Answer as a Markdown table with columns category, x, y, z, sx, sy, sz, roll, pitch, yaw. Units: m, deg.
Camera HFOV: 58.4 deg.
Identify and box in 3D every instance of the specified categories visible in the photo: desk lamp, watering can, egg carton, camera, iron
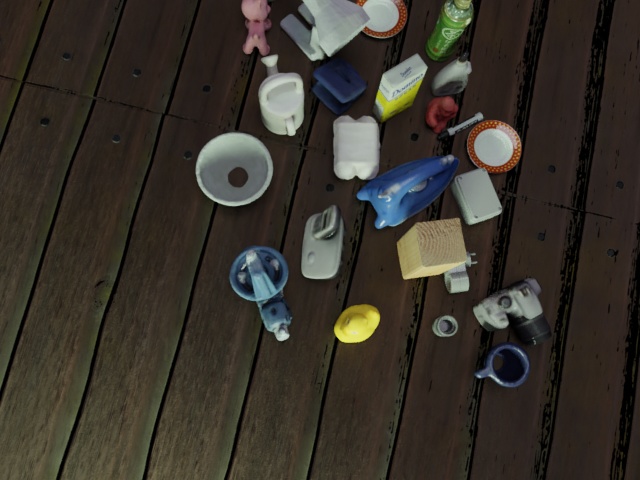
| category | x | y | z | sx | sy | sz | roll | pitch | yaw |
| --- | --- | --- | --- | --- | --- | --- | --- | --- | --- |
| desk lamp | 0.006 | -0.487 | 1.270 | 0.118 | 0.213 | 0.203 | -42 | 84 | -9 |
| watering can | -0.088 | -0.317 | 1.245 | 0.101 | 0.194 | 0.173 | -39 | 84 | -9 |
| egg carton | 0.083 | -0.209 | 1.298 | 0.107 | 0.069 | 0.150 | -1 | 80 | -3 |
| camera | 0.430 | 0.165 | 1.235 | 0.143 | 0.101 | 0.137 | -26 | 82 | -7 |
| iron | 0.215 | -0.134 | 1.256 | 0.258 | 0.141 | 0.118 | -31 | 83 | -8 |

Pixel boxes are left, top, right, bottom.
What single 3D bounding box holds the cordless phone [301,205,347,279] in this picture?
| category | x | y | z | sx | sy | sz | roll | pitch | yaw |
| --- | --- | --- | --- | --- | --- | --- | --- | --- | --- |
| cordless phone | 0.011 | 0.004 | 1.197 | 0.094 | 0.185 | 0.147 | 4 | 80 | -2 |

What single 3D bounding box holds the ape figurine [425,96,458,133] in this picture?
| category | x | y | z | sx | sy | sz | roll | pitch | yaw |
| --- | --- | --- | --- | --- | --- | --- | --- | --- | --- |
| ape figurine | 0.282 | -0.298 | 1.314 | 0.078 | 0.092 | 0.076 | -13 | 81 | -5 |

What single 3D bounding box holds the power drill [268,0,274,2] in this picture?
| category | x | y | z | sx | sy | sz | roll | pitch | yaw |
| --- | --- | --- | --- | --- | --- | --- | --- | --- | --- |
| power drill | -0.123 | -0.642 | 1.293 | 0.229 | 0.208 | 0.076 | 43 | 81 | 5 |

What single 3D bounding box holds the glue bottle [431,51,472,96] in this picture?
| category | x | y | z | sx | sy | sz | roll | pitch | yaw |
| --- | --- | --- | --- | --- | --- | --- | --- | --- | --- |
| glue bottle | 0.305 | -0.378 | 1.288 | 0.078 | 0.173 | 0.037 | -7 | 80 | -4 |

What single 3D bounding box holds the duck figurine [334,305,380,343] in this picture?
| category | x | y | z | sx | sy | sz | roll | pitch | yaw |
| --- | --- | --- | --- | --- | --- | --- | --- | --- | --- |
| duck figurine | 0.082 | 0.177 | 1.221 | 0.104 | 0.086 | 0.077 | -28 | 82 | -7 |

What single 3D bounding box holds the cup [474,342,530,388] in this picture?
| category | x | y | z | sx | sy | sz | roll | pitch | yaw |
| --- | --- | --- | --- | --- | --- | --- | --- | --- | --- |
| cup | 0.374 | 0.268 | 1.217 | 0.118 | 0.095 | 0.091 | -18 | 81 | -6 |

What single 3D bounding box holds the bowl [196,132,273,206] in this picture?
| category | x | y | z | sx | sy | sz | roll | pitch | yaw |
| --- | --- | --- | --- | --- | --- | --- | --- | --- | --- |
| bowl | -0.187 | -0.149 | 1.270 | 0.167 | 0.074 | 0.167 | 1 | 80 | -3 |

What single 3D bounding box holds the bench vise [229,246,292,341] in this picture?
| category | x | y | z | sx | sy | sz | roll | pitch | yaw |
| --- | --- | --- | --- | --- | --- | --- | --- | --- | --- |
| bench vise | -0.101 | 0.093 | 1.158 | 0.121 | 0.219 | 0.207 | -39 | 84 | -9 |

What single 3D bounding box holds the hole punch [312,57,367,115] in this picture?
| category | x | y | z | sx | sy | sz | roll | pitch | yaw |
| --- | --- | --- | --- | --- | --- | --- | --- | --- | --- |
| hole punch | 0.045 | -0.363 | 1.313 | 0.108 | 0.091 | 0.101 | 44 | 81 | 5 |

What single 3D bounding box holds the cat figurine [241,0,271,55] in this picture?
| category | x | y | z | sx | sy | sz | roll | pitch | yaw |
| --- | --- | --- | --- | --- | --- | --- | --- | --- | --- |
| cat figurine | -0.147 | -0.508 | 1.314 | 0.067 | 0.117 | 0.128 | 0 | 80 | -3 |
